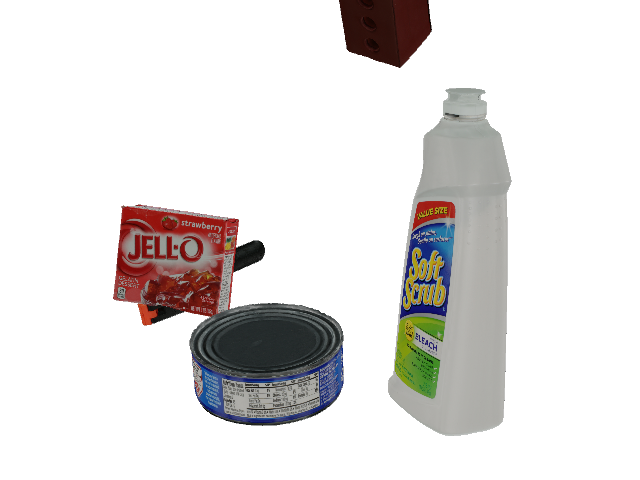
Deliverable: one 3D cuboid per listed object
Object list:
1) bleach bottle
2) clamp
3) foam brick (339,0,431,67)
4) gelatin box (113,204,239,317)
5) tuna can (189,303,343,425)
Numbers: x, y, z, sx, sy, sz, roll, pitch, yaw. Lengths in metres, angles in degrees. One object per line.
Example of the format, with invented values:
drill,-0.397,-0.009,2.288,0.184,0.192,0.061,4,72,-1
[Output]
bleach bottle,0.098,0.012,0.797,0.068,0.251,0.103,-7,18,-23
clamp,-0.142,0.040,1.221,0.120,0.039,0.171,-2,32,26
foam brick,0.050,-0.184,0.829,0.053,0.051,0.078,22,-31,26
gelatin box,-0.110,0.014,0.804,0.089,0.073,0.030,9,6,18
tuna can,-0.029,0.068,0.599,0.086,0.034,0.086,-2,22,1
